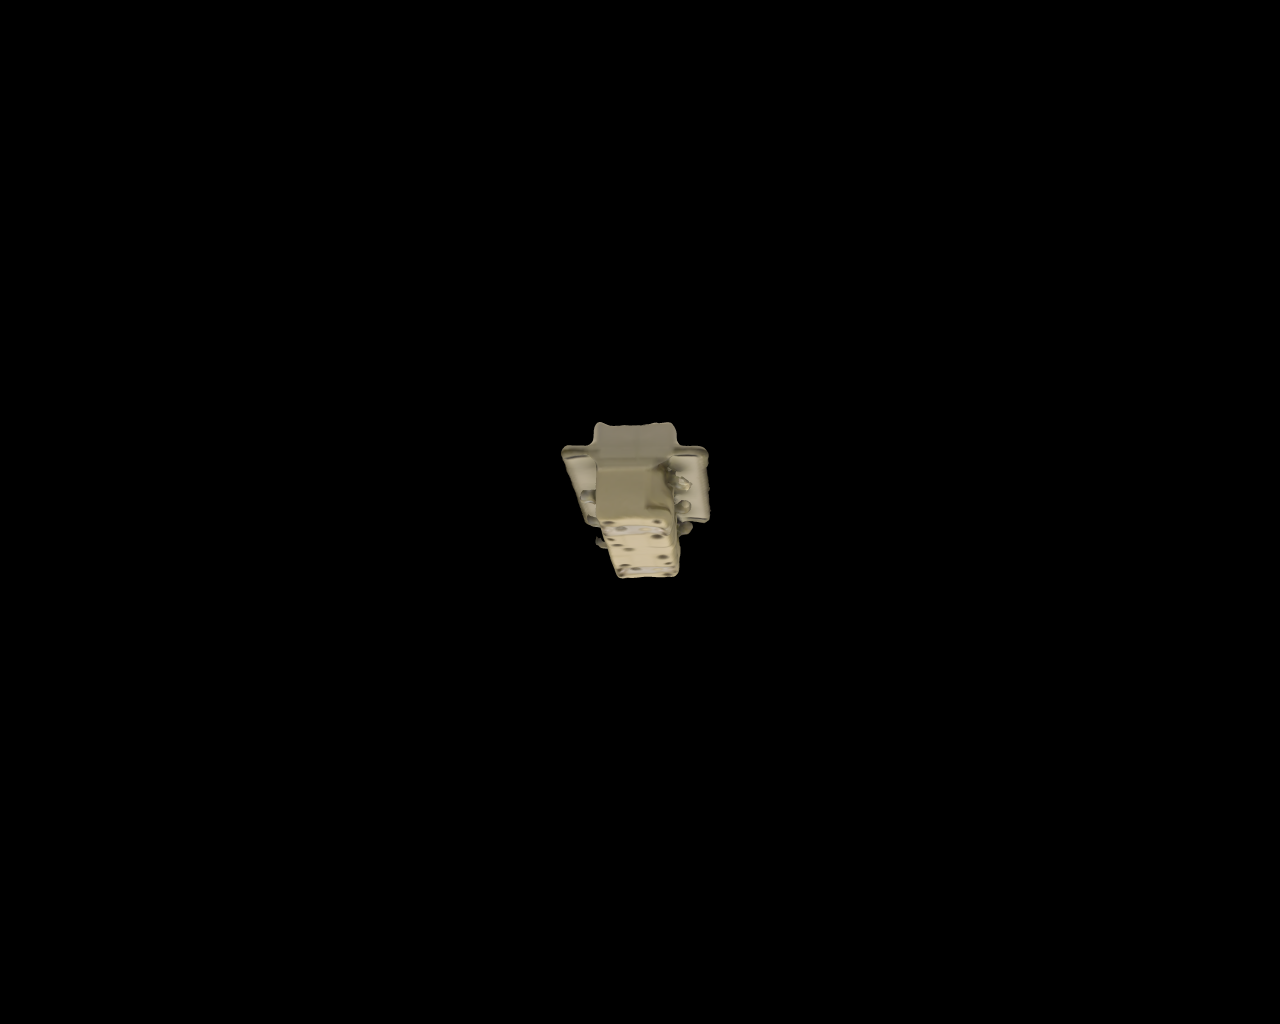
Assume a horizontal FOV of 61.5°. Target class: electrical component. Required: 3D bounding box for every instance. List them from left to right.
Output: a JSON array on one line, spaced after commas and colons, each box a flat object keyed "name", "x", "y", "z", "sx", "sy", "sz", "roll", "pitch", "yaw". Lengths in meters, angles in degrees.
[{"name": "electrical component", "x": 0.001, "y": -0.003, "z": 0.650, "sx": 0.079, "sy": 0.063, "sz": 0.121, "roll": -1, "pitch": -19, "yaw": 3}]
